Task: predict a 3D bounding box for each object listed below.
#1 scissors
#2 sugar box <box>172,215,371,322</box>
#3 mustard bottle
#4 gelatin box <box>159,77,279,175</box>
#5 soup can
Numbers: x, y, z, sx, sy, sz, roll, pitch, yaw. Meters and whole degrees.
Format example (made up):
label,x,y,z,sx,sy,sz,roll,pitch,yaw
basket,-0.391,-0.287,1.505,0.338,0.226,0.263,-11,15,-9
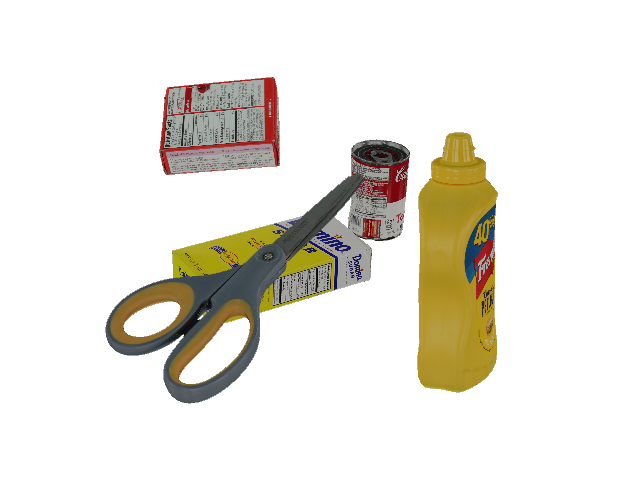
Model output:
label,x,y,z,sx,sy,sz,roll,pitch,yaw
scissors,-0.051,0.014,0.625,0.096,0.016,0.201,11,43,18
sugar box,-0.047,0.024,1.051,0.176,0.048,0.093,-18,36,-26
mustard bottle,0.106,0.012,0.821,0.058,0.192,0.096,6,20,25
gelatin box,-0.076,-0.087,0.818,0.089,0.073,0.030,-5,-41,3
soup can,0.067,-0.059,1.256,0.068,0.102,0.068,2,28,-1
